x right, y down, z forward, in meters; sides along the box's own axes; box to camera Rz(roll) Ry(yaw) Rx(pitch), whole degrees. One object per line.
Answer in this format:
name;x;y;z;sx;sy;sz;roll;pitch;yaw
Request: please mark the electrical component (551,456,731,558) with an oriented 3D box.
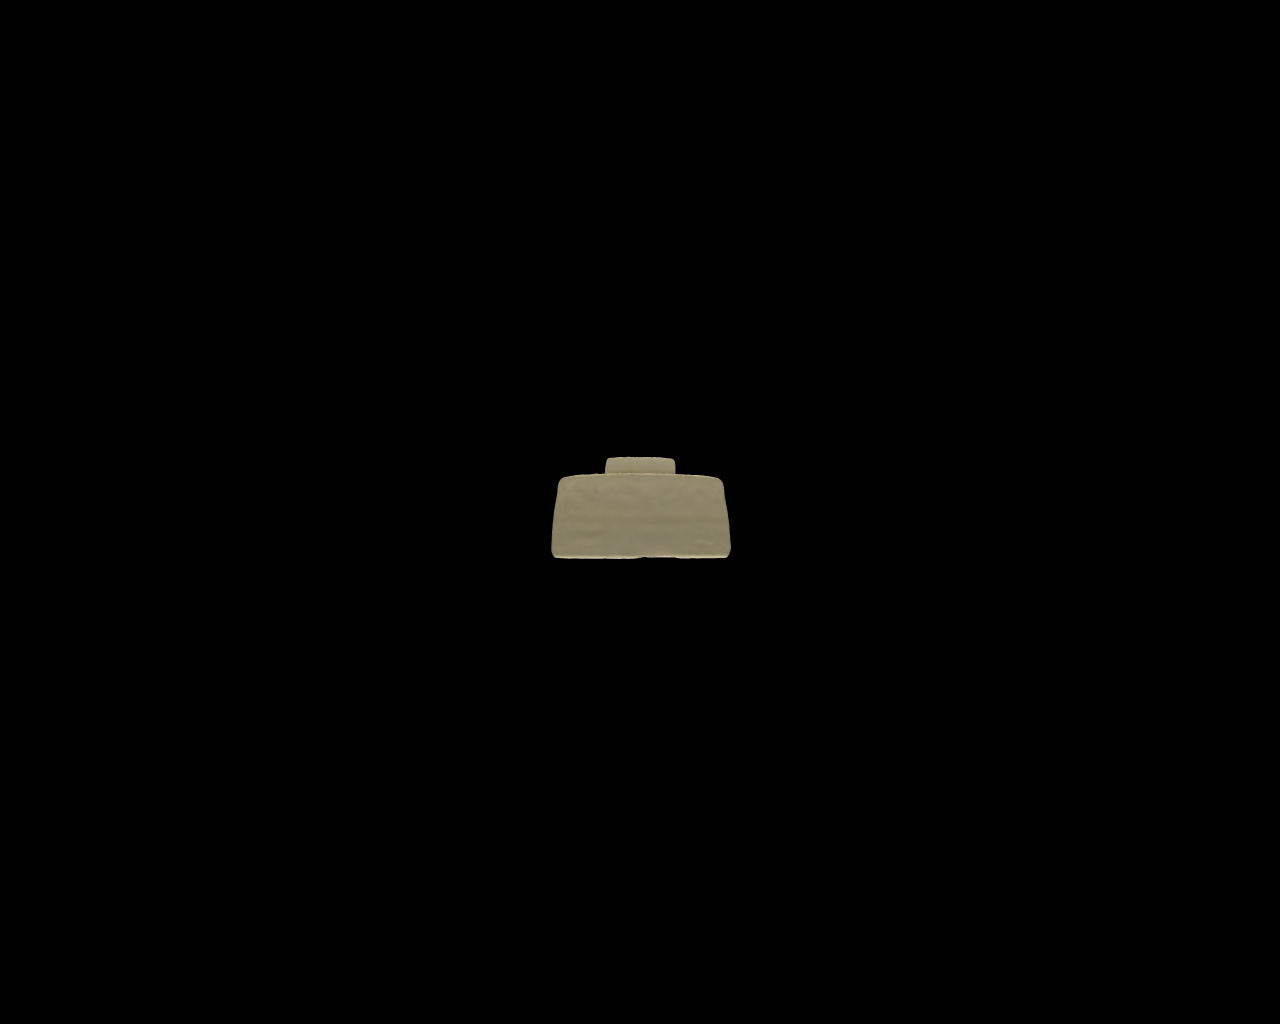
electrical component;0.001;-0.003;0.650;0.108;0.060;0.108;0;-2;0
